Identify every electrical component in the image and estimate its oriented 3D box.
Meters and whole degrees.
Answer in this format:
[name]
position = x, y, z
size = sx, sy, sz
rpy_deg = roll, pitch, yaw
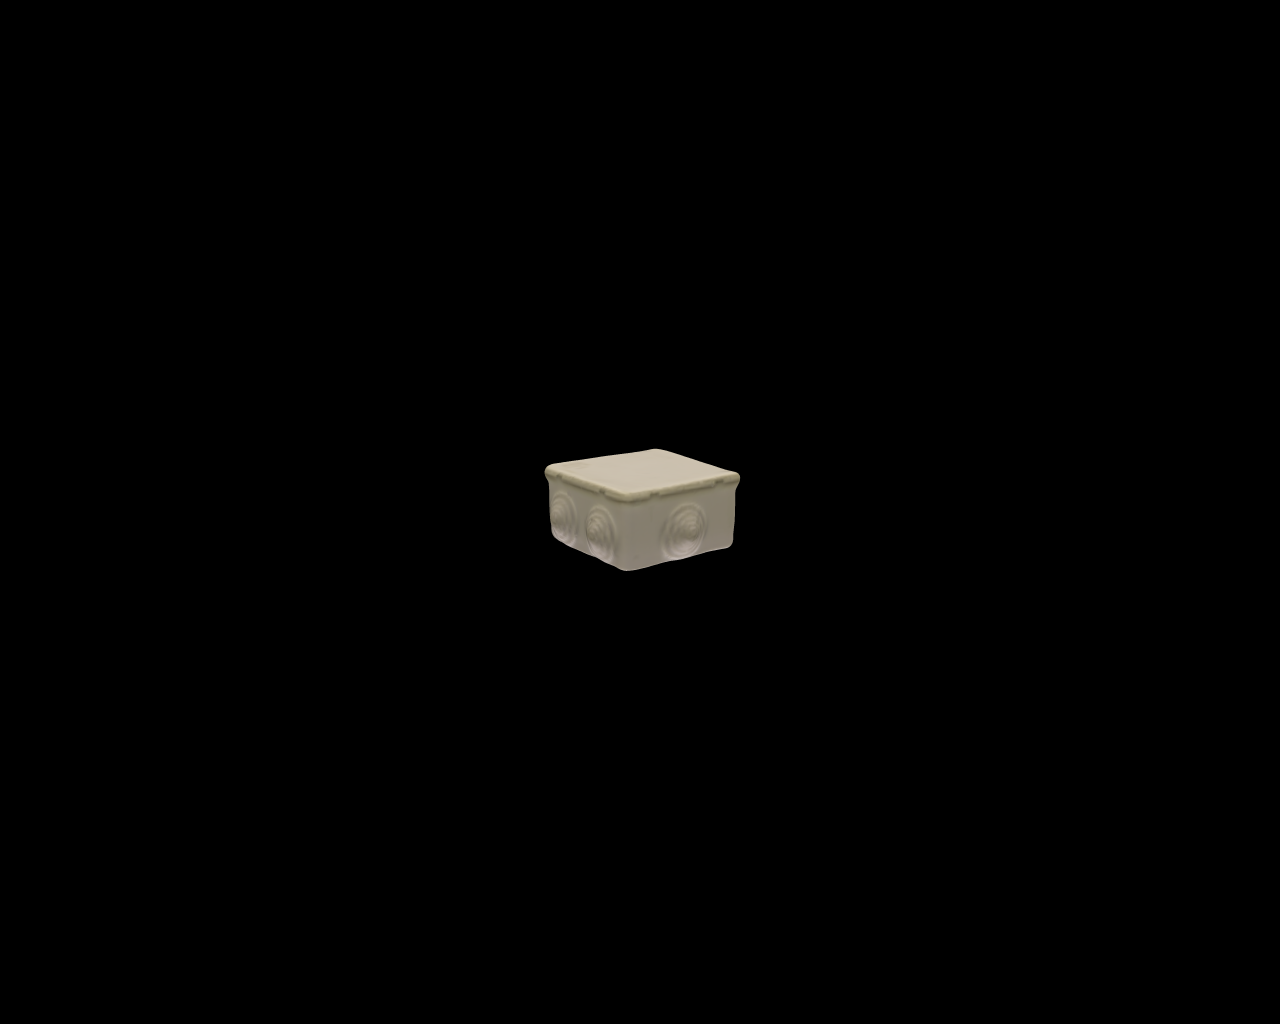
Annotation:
[electrical component]
position = 0.001, -0.003, 0.650
size = 0.100, 0.048, 0.100
rpy_deg = -11, 19, -34
